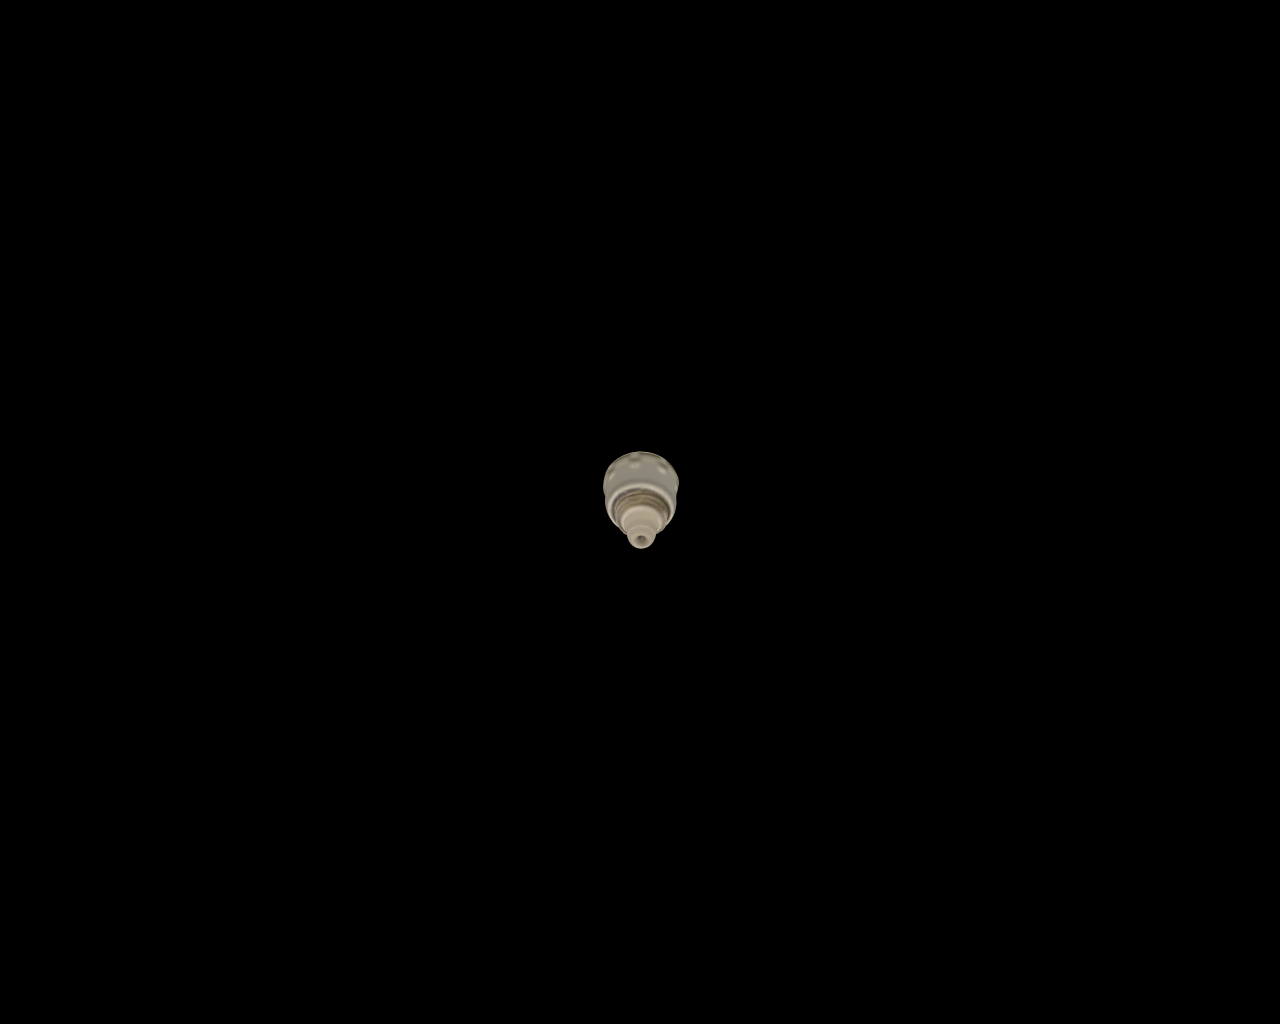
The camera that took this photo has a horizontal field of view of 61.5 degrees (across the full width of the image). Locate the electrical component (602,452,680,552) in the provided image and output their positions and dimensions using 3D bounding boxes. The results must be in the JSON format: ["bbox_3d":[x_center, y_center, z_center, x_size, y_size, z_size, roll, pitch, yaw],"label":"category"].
[{"bbox_3d":[0.001,-0.003,0.650,0.048,0.048,0.062,0,41,0],"label":"electrical component"}]
